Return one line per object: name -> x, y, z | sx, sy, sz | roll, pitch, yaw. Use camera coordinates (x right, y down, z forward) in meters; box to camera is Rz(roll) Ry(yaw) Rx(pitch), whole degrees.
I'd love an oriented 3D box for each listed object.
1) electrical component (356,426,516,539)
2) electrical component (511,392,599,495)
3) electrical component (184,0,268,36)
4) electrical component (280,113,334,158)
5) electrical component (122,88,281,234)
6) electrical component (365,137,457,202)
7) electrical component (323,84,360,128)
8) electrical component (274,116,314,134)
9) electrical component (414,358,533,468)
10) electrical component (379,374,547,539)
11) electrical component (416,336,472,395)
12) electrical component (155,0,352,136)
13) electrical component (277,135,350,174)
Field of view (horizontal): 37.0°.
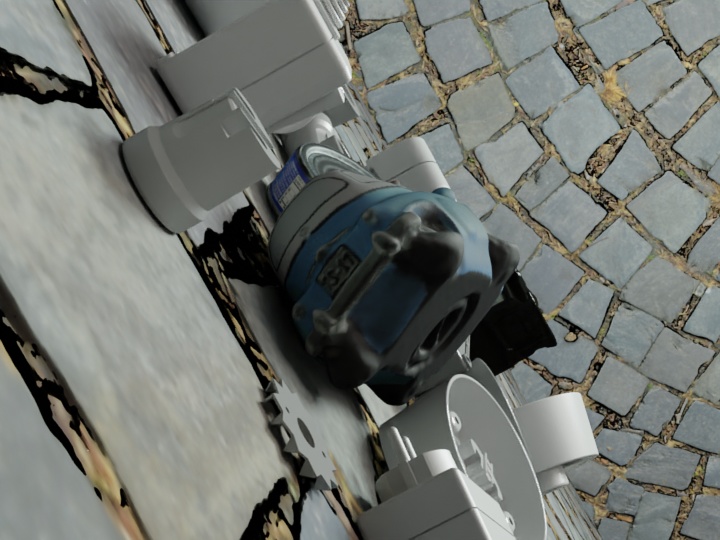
electrical component -> 0.030, 0.103, 0.466 | 0.075, 0.047, 0.083 | 65, 8, 28
electrical component -> 0.129, 0.142, 0.822 | 0.108, 0.108, 0.060 | 43, 26, -70
electrical component -> -0.072, -0.193, 0.718 | 0.099, 0.099, 0.064 | -103, 169, -67
electrical component -> -0.036, -0.089, 0.794 | 0.040, 0.040, 0.046 | 55, 15, -46
electrical component -> -0.058, -0.041, 0.398 | 0.040, 0.046, 0.040 | 60, 6, -11
electrical component -> 0.020, -0.046, 0.793 | 0.059, 0.095, 0.053 | 64, 7, 23
electrical component -> -0.052, -0.152, 0.836 | 0.108, 0.060, 0.108 | 60, 7, -12
electrical component -> -0.055, -0.124, 0.733 | 0.055, 0.055, 0.047 | 59, 3, -18
electrical component -> 0.080, 0.114, 0.720 | 0.099, 0.064, 0.099 | 60, 7, -12
electrical component -> 0.054, 0.107, 0.551 | 0.099, 0.064, 0.099 | 60, 7, -12
electrical component -> 0.034, 0.042, 0.721 | 0.061, 0.061, 0.096 | 60, 15, -13
electrical component -> -0.043, -0.101, 0.539 | 0.061, 0.096, 0.061 | 60, 7, -13
electrical component -> -0.027, -0.062, 0.719 | 0.040, 0.046, 0.040 | 60, 7, -12
